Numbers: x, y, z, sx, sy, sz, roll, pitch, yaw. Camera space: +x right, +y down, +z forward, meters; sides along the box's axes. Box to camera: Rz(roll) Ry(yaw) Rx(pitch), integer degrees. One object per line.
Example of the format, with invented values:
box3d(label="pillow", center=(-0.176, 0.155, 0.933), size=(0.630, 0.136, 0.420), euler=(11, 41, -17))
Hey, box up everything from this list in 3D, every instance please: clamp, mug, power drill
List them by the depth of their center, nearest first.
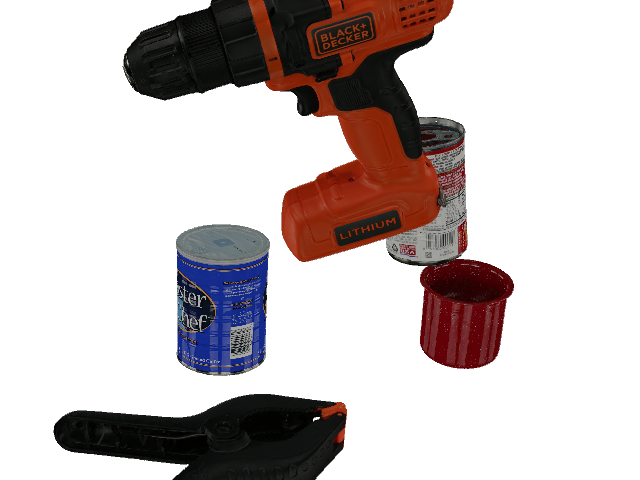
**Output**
box3d(label="clamp", center=(-0.058, 0.128, 0.605), size=(0.171, 0.039, 0.120), euler=(-6, 34, -18))
box3d(label="power drill", center=(-0.005, -0.072, 0.628), size=(0.184, 0.057, 0.187), euler=(-16, -42, 0))
box3d(label="mug", center=(0.141, 0.070, 1.086), size=(0.093, 0.081, 0.117), euler=(-3, 28, -11))

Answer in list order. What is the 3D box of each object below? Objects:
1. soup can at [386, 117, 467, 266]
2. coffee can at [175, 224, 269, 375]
box3d(label="soup can", center=(0.083, -0.039, 0.850), size=(0.068, 0.102, 0.068), euler=(-5, 26, 2))
box3d(label="coffee can", center=(-0.110, 0.065, 1.191), size=(0.103, 0.140, 0.103), euler=(2, 22, -1))
